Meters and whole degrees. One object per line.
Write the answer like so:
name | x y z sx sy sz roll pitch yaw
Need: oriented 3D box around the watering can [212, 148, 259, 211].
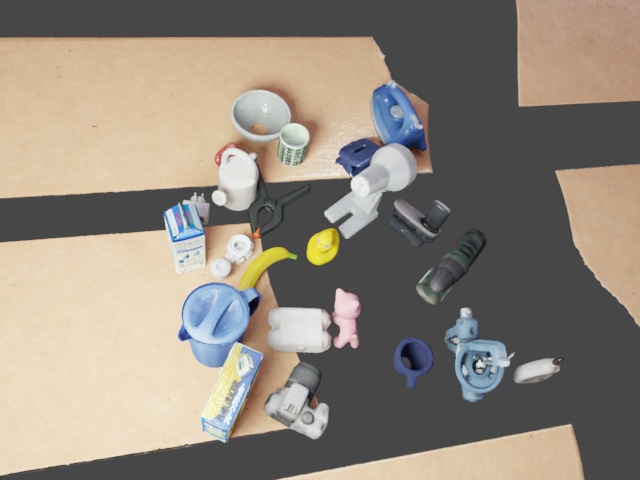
watering can | -0.204 -0.154 1.425 0.101 0.194 0.173 10 63 -6

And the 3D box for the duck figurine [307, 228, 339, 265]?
duck figurine | 0.013 0.005 1.451 0.077 0.086 0.105 35 63 7

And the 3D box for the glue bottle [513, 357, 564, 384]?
glue bottle | 0.528 0.304 1.356 0.078 0.173 0.037 1 64 -10

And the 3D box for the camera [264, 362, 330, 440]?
camera | -0.034 0.348 1.267 0.143 0.101 0.137 27 63 3

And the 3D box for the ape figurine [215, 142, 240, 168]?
ape figurine | -0.235 -0.224 1.511 0.078 0.092 0.076 22 62 1

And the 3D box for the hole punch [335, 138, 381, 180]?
hole punch | 0.110 -0.233 1.582 0.109 0.091 0.101 -32 74 -23

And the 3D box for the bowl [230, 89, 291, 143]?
bowl | -0.166 -0.329 1.584 0.167 0.074 0.167 4 64 -9

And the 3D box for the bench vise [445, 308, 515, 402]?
bench vise | 0.357 0.254 1.321 0.122 0.219 0.207 -19 69 -18

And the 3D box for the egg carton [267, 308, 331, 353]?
egg carton | -0.049 0.212 1.348 0.150 0.069 0.107 2 64 -10

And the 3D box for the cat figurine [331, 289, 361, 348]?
cat figurine | 0.068 0.182 1.357 0.067 0.117 0.127 -3 65 -12

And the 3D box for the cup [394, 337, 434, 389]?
cup | 0.209 0.297 1.342 0.092 0.095 0.118 12 63 -5

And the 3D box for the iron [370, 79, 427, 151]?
iron | 0.222 -0.372 1.642 0.119 0.141 0.258 -18 69 -18

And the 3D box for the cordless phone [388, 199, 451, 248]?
cordless phone | 0.263 -0.074 1.481 0.147 0.185 0.094 37 64 8

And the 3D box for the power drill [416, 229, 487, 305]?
power drill | 0.313 0.079 1.404 0.075 0.208 0.230 40 64 10

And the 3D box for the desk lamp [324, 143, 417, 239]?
desk lamp | 0.132 -0.130 1.467 0.203 0.213 0.118 -38 76 -24
